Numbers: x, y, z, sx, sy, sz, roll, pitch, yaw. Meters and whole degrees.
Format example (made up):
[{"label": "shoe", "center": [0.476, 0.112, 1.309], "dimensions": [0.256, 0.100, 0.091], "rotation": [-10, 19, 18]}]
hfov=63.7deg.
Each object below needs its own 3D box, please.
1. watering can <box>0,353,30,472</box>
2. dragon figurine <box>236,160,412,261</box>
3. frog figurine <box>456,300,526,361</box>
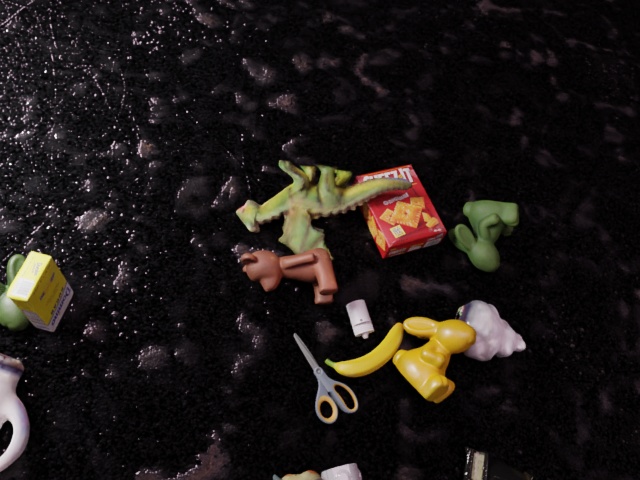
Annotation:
[{"label": "watering can", "center": [-0.676, 0.293, 0.896], "dimensions": [0.347, 0.102, 0.229], "rotation": [11, 58, -5]}, {"label": "dragon figurine", "center": [0.004, -0.062, 1.227], "dimensions": [0.410, 0.122, 0.243], "rotation": [9, 87, 2]}, {"label": "frog figurine", "center": [0.377, 0.209, 1.137], "dimensions": [0.160, 0.120, 0.140], "rotation": [17, 39, 12]}]
